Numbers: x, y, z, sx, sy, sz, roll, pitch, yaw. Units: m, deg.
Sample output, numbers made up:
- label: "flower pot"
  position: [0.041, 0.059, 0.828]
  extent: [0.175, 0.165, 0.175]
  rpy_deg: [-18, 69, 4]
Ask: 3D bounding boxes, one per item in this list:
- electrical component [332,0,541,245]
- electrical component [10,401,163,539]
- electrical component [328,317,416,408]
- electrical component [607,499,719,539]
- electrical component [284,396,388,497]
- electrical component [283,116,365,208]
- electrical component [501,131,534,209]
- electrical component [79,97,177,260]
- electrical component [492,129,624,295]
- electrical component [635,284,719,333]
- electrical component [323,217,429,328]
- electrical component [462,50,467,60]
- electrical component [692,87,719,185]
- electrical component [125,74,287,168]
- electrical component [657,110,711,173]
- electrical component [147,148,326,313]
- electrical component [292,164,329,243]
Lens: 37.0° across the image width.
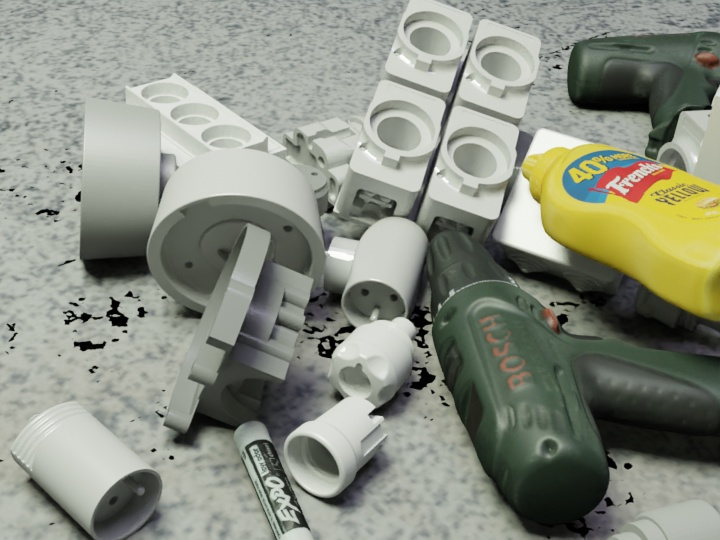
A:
- label: "electrical component"
  position: [0.060, -0.108, 0.772]
  extent: [0.105, 0.060, 0.186]
  rpy_deg: [19, 54, -1]
- label: "electrical component"
  position: [-0.143, 0.098, 0.550]
  extent: [0.081, 0.043, 0.043]
  rpy_deg: [31, 43, 32]
- label: "electrical component"
  position: [0.012, 0.050, 0.638]
  extent: [0.043, 0.043, 0.062]
  rpy_deg: [21, 37, 21]
- label: "electrical component"
  position: [0.146, 0.139, 0.531]
  extent: [0.078, 0.040, 0.040]
  rpy_deg: [-9, 37, -19]
- label: "electrical component"
  position: [-0.012, 0.093, 0.578]
  extent: [0.040, 0.040, 0.046]
  rpy_deg: [25, 35, 26]
- label: "electrical component"
  position: [-0.014, -0.084, 0.812]
  extent: [0.057, 0.058, 0.078]
  rpy_deg: [-21, 44, -28]
- label: "electrical component"
  position: [0.119, -0.084, 0.841]
  extent: [0.077, 0.043, 0.079]
  rpy_deg: [17, 37, 17]
- label: "electrical component"
  position: [-0.155, -0.059, 0.721]
  extent: [0.060, 0.108, 0.108]
  rpy_deg: [2, 35, -14]
- label: "electrical component"
  position: [0.150, -0.039, 0.743]
  extent: [0.100, 0.048, 0.099]
  rpy_deg: [20, 79, 21]
- label: "electrical component"
  position: [0.216, 0.020, 0.707]
  extent: [0.062, 0.048, 0.048]
  rpy_deg: [32, 43, 22]
- label: "electrical component"
  position: [0.000, 0.000, 0.706]
  extent: [0.079, 0.044, 0.077]
  rpy_deg: [11, 35, 8]
- label: "electrical component"
  position: [0.081, -0.162, 0.951]
  extent: [0.044, 0.044, 0.065]
  rpy_deg: [26, 45, 27]
- label: "electrical component"
  position: [0.268, -0.051, 0.720]
  extent: [0.089, 0.150, 0.061]
  rpy_deg: [19, 39, 18]
- label: "electrical component"
  position: [-0.123, -0.091, 0.803]
  extent: [0.079, 0.063, 0.121]
  rpy_deg: [-23, 44, -34]
- label: "electrical component"
  position: [0.256, -0.069, 0.796]
  extent: [0.056, 0.089, 0.050]
  rpy_deg: [-5, 36, -13]
- label: "electrical component"
  position: [-0.076, -0.027, 0.672]
  extent: [0.108, 0.108, 0.060]
  rpy_deg: [2, 46, -4]
- label: "electrical component"
  position: [-0.045, -0.040, 0.748]
  extent: [0.045, 0.055, 0.045]
  rpy_deg: [4, 33, -2]
